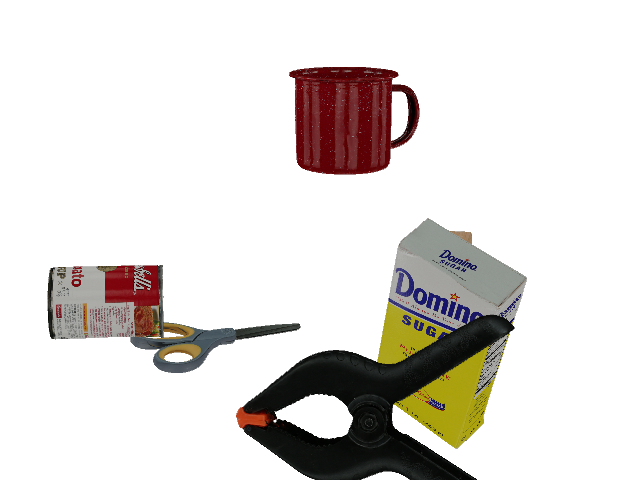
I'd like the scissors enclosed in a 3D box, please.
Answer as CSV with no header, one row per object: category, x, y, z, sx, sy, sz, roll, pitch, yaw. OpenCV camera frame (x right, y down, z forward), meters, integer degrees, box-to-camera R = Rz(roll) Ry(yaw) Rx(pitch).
scissors,-0.108,0.116,1.183,0.201,0.016,0.096,3,26,-17

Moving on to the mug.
mug,0.031,-0.104,0.917,0.117,0.081,0.093,-7,16,-23

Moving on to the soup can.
soup can,-0.196,0.057,0.982,0.102,0.068,0.068,-1,0,-8

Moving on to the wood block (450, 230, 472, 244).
wood block,0.174,0.061,1.625,0.091,0.090,0.206,4,22,13

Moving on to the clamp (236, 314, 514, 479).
clamp,0.038,0.115,0.633,0.172,0.120,0.039,-10,-9,14

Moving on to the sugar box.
sugar box,0.096,0.076,0.835,0.093,0.176,0.048,32,52,26
